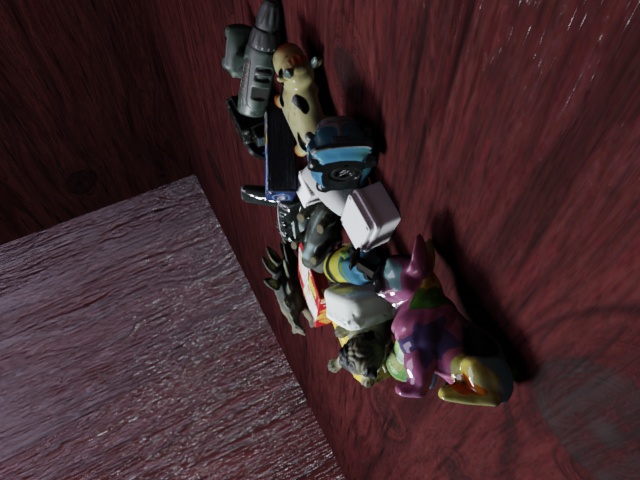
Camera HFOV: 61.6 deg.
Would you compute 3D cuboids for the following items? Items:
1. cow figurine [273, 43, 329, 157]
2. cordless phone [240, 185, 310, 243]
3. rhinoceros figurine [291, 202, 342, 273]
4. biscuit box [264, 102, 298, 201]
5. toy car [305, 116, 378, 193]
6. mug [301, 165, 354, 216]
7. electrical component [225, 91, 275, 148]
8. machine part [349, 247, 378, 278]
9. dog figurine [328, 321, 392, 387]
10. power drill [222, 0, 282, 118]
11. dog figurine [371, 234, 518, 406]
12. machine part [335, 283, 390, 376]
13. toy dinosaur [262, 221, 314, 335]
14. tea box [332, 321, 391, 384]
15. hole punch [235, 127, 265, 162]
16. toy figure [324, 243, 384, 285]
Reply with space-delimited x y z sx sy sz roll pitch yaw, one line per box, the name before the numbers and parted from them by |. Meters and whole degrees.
cow figurine | -0.030 -0.243 0.935 0.194 0.085 0.127 69 165 -16
cordless phone | -0.092 -0.062 1.233 0.146 0.184 0.089 87 -163 -51
rhinoceros figurine | -0.002 -0.004 1.161 0.073 0.112 0.190 28 134 23
biscuit box | -0.084 -0.183 1.120 0.059 0.063 0.202 126 144 -73
toy car | 0.034 -0.143 0.858 0.161 0.109 0.103 76 -169 -73
mug | 0.025 -0.094 0.978 0.107 0.081 0.109 56 159 10
electrical component | -0.136 -0.274 1.206 0.134 0.115 0.058 61 168 22
machine part | 0.110 0.065 0.902 0.139 0.039 0.084 33 169 1
dog figurine | 0.095 0.187 1.024 0.190 0.121 0.172 106 177 -66
power drill | -0.133 -0.378 1.082 0.207 0.086 0.231 48 134 49
dog figurine | 0.165 0.103 0.729 0.108 0.192 0.219 7 -98 -65
machine part | 0.088 0.180 1.171 0.243 0.079 0.079 67 166 4
toy dinosaur | -0.085 0.106 1.544 0.472 0.105 0.198 -107 -10 -59
tea box | 0.094 0.248 1.267 0.169 0.068 0.098 69 166 -5
hole punch | -0.127 -0.254 1.296 0.142 0.092 0.115 58 -164 23
toy figure | 0.063 0.047 1.031 0.180 0.089 0.082 -169 65 -75
